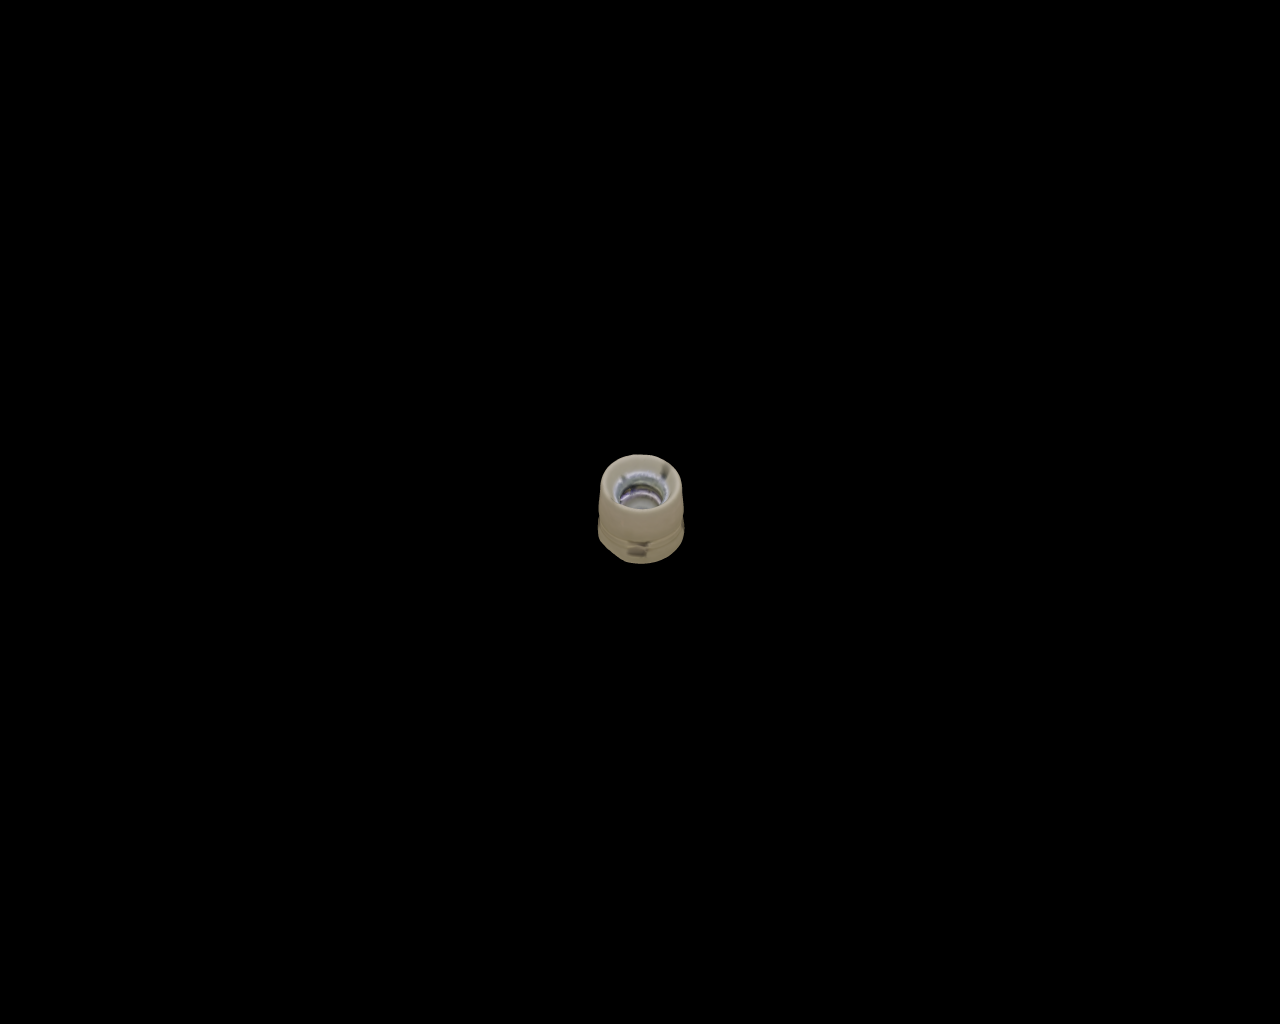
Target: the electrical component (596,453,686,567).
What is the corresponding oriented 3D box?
[{"bbox_3d":[0.001,-0.003,0.650,0.055,0.055,0.047,0,-41,0],"label":"electrical component"}]
